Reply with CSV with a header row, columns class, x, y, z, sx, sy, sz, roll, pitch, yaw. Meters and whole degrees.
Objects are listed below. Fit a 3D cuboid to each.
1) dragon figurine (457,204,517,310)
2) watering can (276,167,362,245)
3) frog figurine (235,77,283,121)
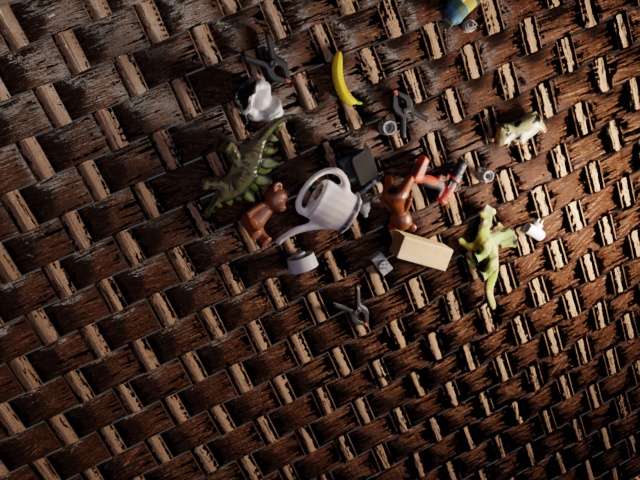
class,x,y,z,sx,sy,sz,roll,pitch,yaw
dragon figurine,0.685,0.048,2.014,0.244,0.123,0.405,-31,109,-13
watering can,0.006,-0.091,1.817,0.223,0.106,0.343,26,108,-19
frog figurine,-0.193,-0.457,1.696,0.159,0.123,0.137,4,96,-51
